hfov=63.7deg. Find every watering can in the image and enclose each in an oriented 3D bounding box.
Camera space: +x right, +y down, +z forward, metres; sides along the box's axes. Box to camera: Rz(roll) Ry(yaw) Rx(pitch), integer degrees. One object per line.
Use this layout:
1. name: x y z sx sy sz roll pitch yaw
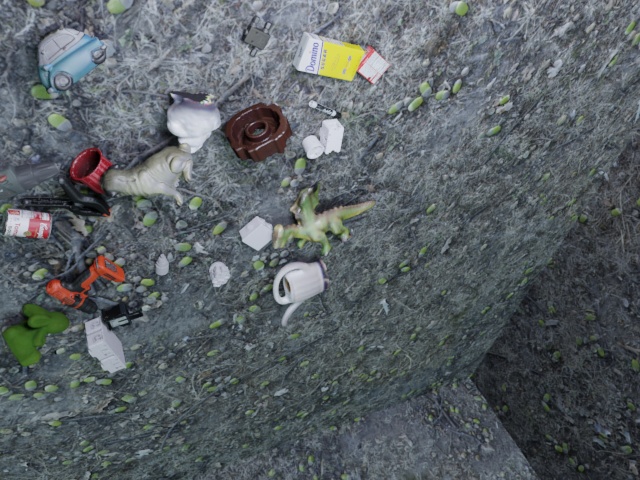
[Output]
1. watering can: -0.073 0.194 1.982 0.225 0.106 0.339 -18 138 -17

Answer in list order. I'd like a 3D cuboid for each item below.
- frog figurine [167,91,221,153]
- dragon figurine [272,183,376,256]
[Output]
1. frog figurine: -0.319 -0.285 1.297 0.139 0.124 0.156 -20 132 -44
2. dragon figurine: 0.005 -0.088 1.749 0.414 0.124 0.237 -39 136 -14
